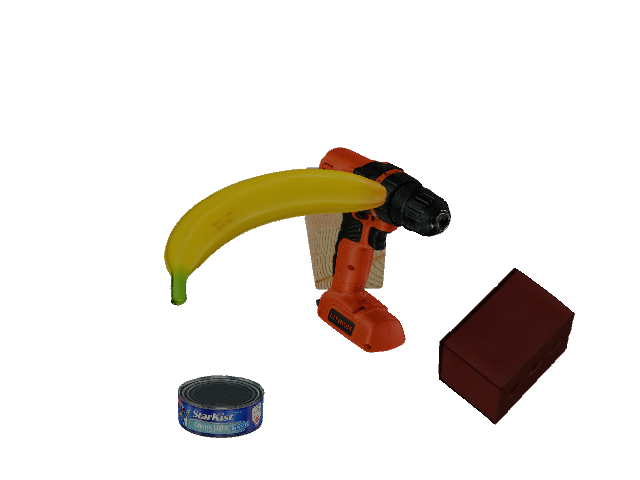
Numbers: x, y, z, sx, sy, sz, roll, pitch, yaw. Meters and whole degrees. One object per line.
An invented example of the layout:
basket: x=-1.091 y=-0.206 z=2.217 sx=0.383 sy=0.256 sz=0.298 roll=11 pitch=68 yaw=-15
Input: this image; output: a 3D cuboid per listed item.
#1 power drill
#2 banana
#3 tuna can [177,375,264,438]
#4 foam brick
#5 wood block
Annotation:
power drill: x=0.058 y=0.014 z=1.078 sx=0.057 sy=0.188 sz=0.185 roll=-8 pitch=25 yaw=-32
banana: x=-0.044 y=-0.017 z=0.813 sx=0.197 sy=0.070 sz=0.037 roll=-27 pitch=-13 yaw=-23
tuna can: x=-0.099 y=0.165 z=1.060 sx=0.086 sy=0.034 sz=0.086 roll=2 pitch=13 yaw=-1
foam brick: x=0.121 y=0.069 z=0.698 sx=0.051 sy=0.078 sz=0.053 roll=37 pitch=-24 yaw=27
wood block: x=0.030 y=-0.021 z=1.451 sx=0.090 sy=0.090 sz=0.206 roll=-1 pitch=26 yaw=-5
